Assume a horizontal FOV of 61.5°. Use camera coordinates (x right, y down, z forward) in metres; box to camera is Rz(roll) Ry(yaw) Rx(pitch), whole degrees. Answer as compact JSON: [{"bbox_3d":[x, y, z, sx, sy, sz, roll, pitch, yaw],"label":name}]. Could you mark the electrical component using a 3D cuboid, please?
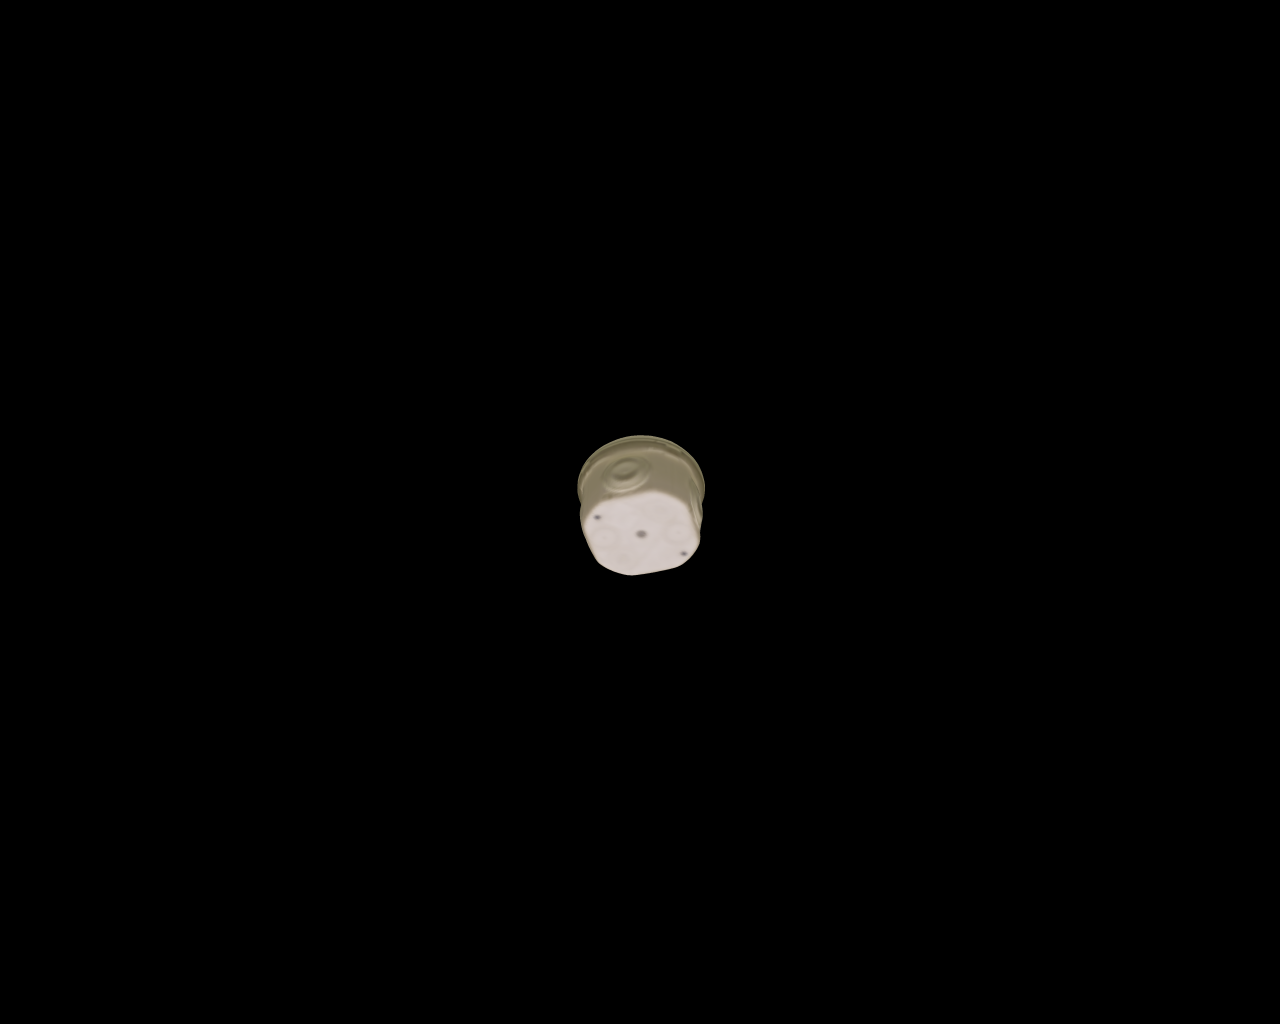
[{"bbox_3d":[0.001,-0.003,0.650,0.080,0.080,0.051,0,41,0],"label":"electrical component"}]
